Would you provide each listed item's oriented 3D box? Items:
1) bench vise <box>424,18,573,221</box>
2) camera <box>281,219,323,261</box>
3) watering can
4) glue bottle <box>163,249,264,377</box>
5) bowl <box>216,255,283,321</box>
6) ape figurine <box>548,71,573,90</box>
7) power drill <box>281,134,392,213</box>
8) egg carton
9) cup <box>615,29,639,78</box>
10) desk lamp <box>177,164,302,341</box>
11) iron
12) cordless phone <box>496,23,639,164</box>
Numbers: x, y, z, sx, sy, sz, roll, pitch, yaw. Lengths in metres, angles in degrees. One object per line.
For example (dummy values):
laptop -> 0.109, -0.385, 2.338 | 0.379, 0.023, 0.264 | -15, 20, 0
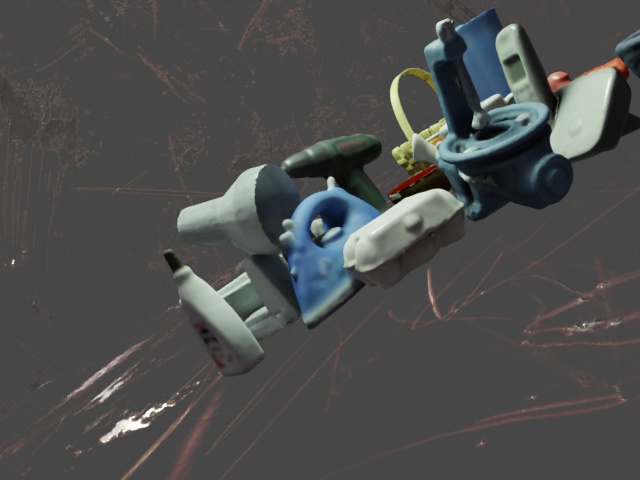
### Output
bench vise -> 0.161, -0.124, 0.648 | 0.122, 0.220, 0.207 | -35, 6, -27
camera -> -0.054, 0.022, 1.162 | 0.136, 0.101, 0.143 | -28, 7, 36
watering can -> 0.215, -0.163, 0.821 | 0.173, 0.194, 0.101 | -33, 6, -5
glue bottle -> -0.138, 0.085, 0.693 | 0.037, 0.173, 0.078 | -37, 8, -40
bowl -> -0.118, 0.099, 0.972 | 0.167, 0.075, 0.167 | -32, 6, 4
ape figurine -> 0.397, -0.228, 0.923 | 0.078, 0.092, 0.076 | -34, 6, -19
power drill -> 0.056, -0.103, 1.094 | 0.230, 0.208, 0.075 | -36, 7, -37
egg carton -> 0.100, -0.003, 0.692 | 0.150, 0.069, 0.107 | -33, 6, -14
cup -> 0.431, -0.225, 0.693 | 0.118, 0.095, 0.091 | -33, 6, -12
desk lamp -> -0.096, 0.022, 0.807 | 0.202, 0.213, 0.118 | -29, 7, 31
iron -> 0.007, 0.003, 0.783 | 0.118, 0.141, 0.259 | -29, 7, 31
cordless phone -> 0.280, -0.183, 0.685 | 0.094, 0.185, 0.147 | -34, 6, -16
